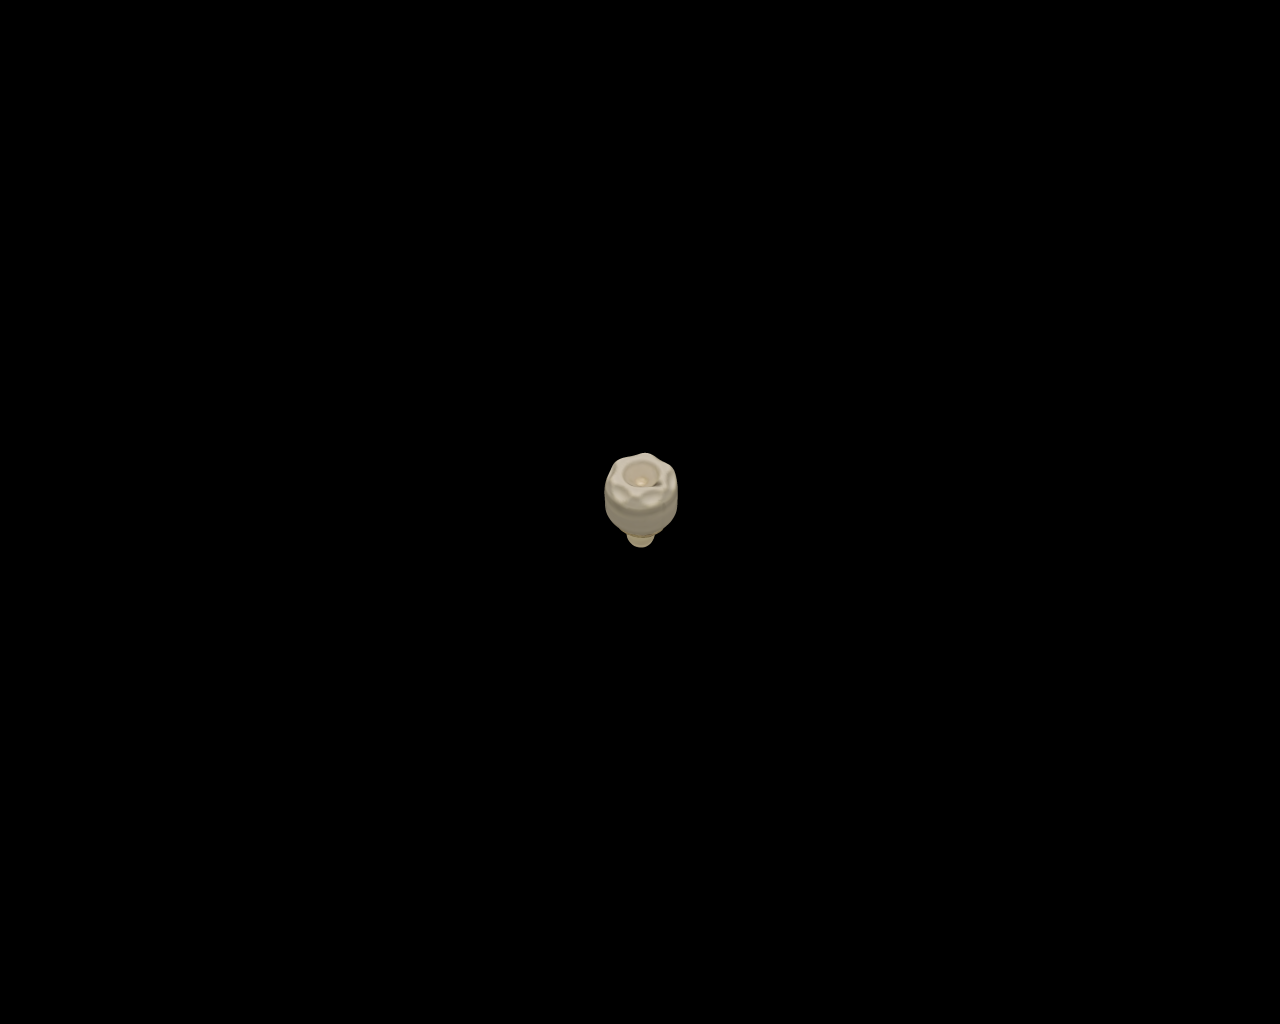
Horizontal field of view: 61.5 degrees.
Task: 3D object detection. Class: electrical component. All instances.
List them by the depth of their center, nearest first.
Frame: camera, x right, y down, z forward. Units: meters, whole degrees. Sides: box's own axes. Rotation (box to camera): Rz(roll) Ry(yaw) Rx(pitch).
[{"bbox_3d":[0.001,-0.003,0.650,0.043,0.043,0.062,0,-43,0],"label":"electrical component"}]
